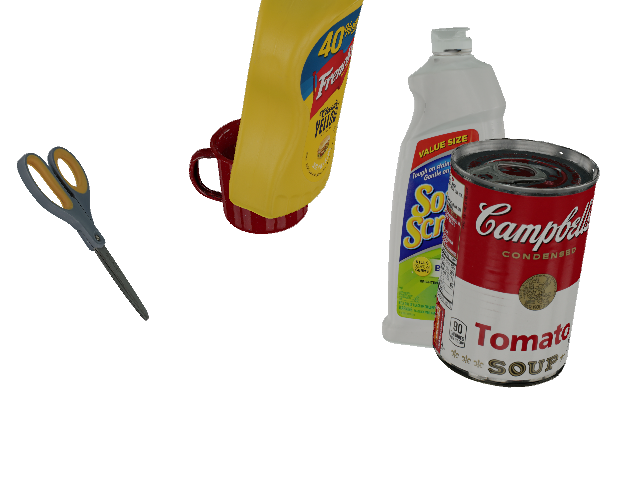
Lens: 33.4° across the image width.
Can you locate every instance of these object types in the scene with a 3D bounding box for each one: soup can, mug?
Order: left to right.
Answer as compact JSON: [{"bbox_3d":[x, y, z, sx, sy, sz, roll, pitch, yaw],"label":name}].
[{"bbox_3d":[-0.066,-0.060,1.002,0.117,0.081,0.093,1,36,5],"label":"mug"},{"bbox_3d":[0.091,0.010,0.511,0.068,0.102,0.068,3,24,-1],"label":"soup can"}]

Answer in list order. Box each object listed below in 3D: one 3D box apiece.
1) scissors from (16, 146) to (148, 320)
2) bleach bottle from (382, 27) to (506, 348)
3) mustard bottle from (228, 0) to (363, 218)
[{"bbox_3d":[-0.229,-0.016,1.083,0.016,0.201,0.096,-28,25,24],"label":"scissors"},{"bbox_3d":[0.098,-0.042,0.852,0.103,0.251,0.068,4,15,24],"label":"bleach bottle"},{"bbox_3d":[-0.011,-0.114,0.672,0.058,0.192,0.096,24,37,17],"label":"mustard bottle"}]
